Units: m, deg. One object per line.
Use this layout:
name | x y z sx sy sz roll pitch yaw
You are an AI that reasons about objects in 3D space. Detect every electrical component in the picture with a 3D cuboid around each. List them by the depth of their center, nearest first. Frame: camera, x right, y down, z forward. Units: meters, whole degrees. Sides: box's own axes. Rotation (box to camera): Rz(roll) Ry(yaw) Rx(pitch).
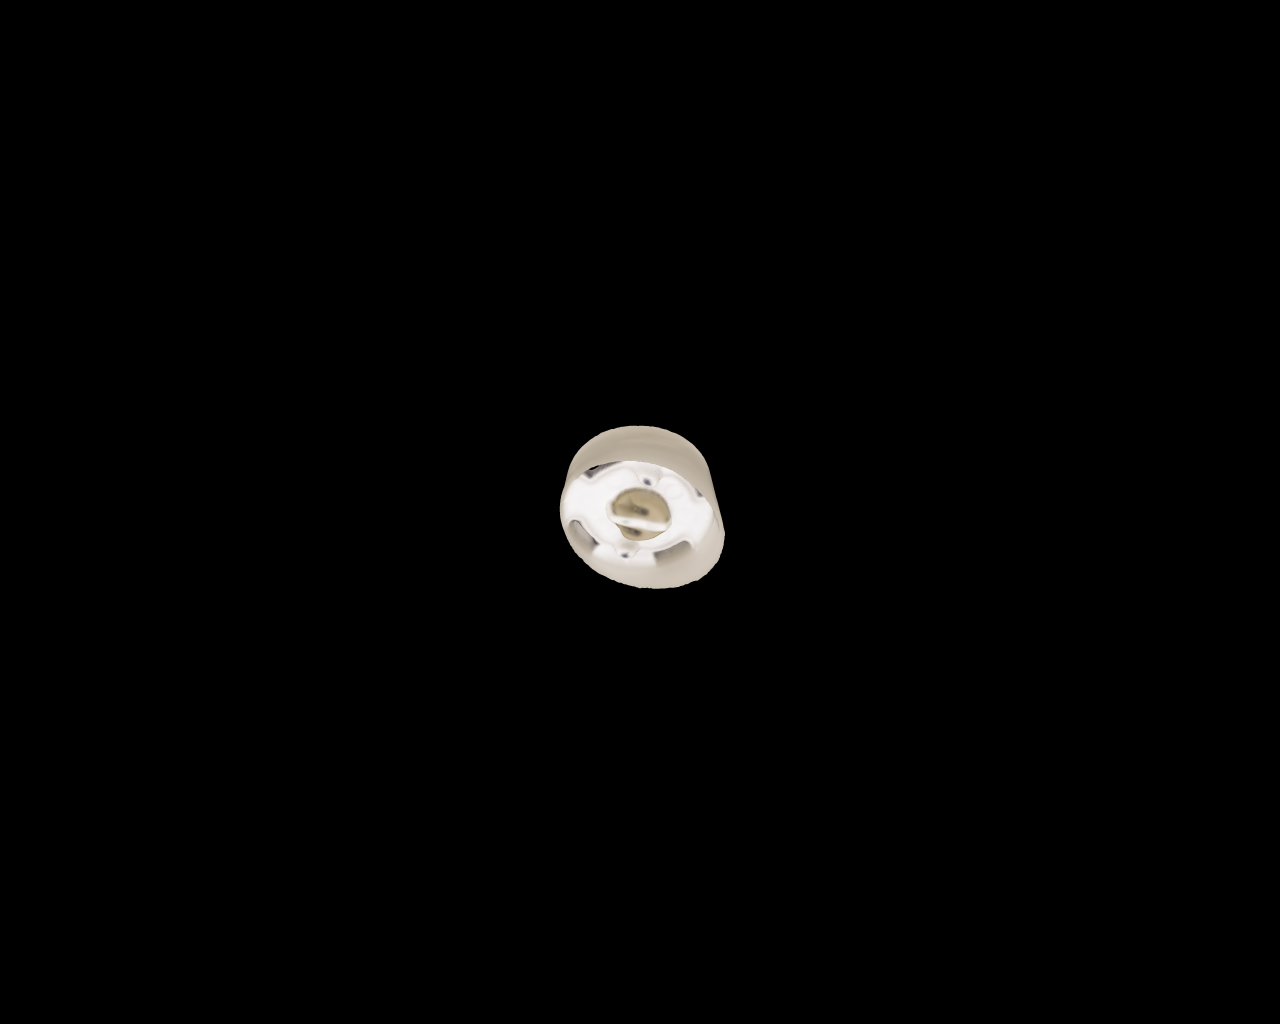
electrical component | 0.001 -0.003 0.650 0.099 0.099 0.064 0 41 0
